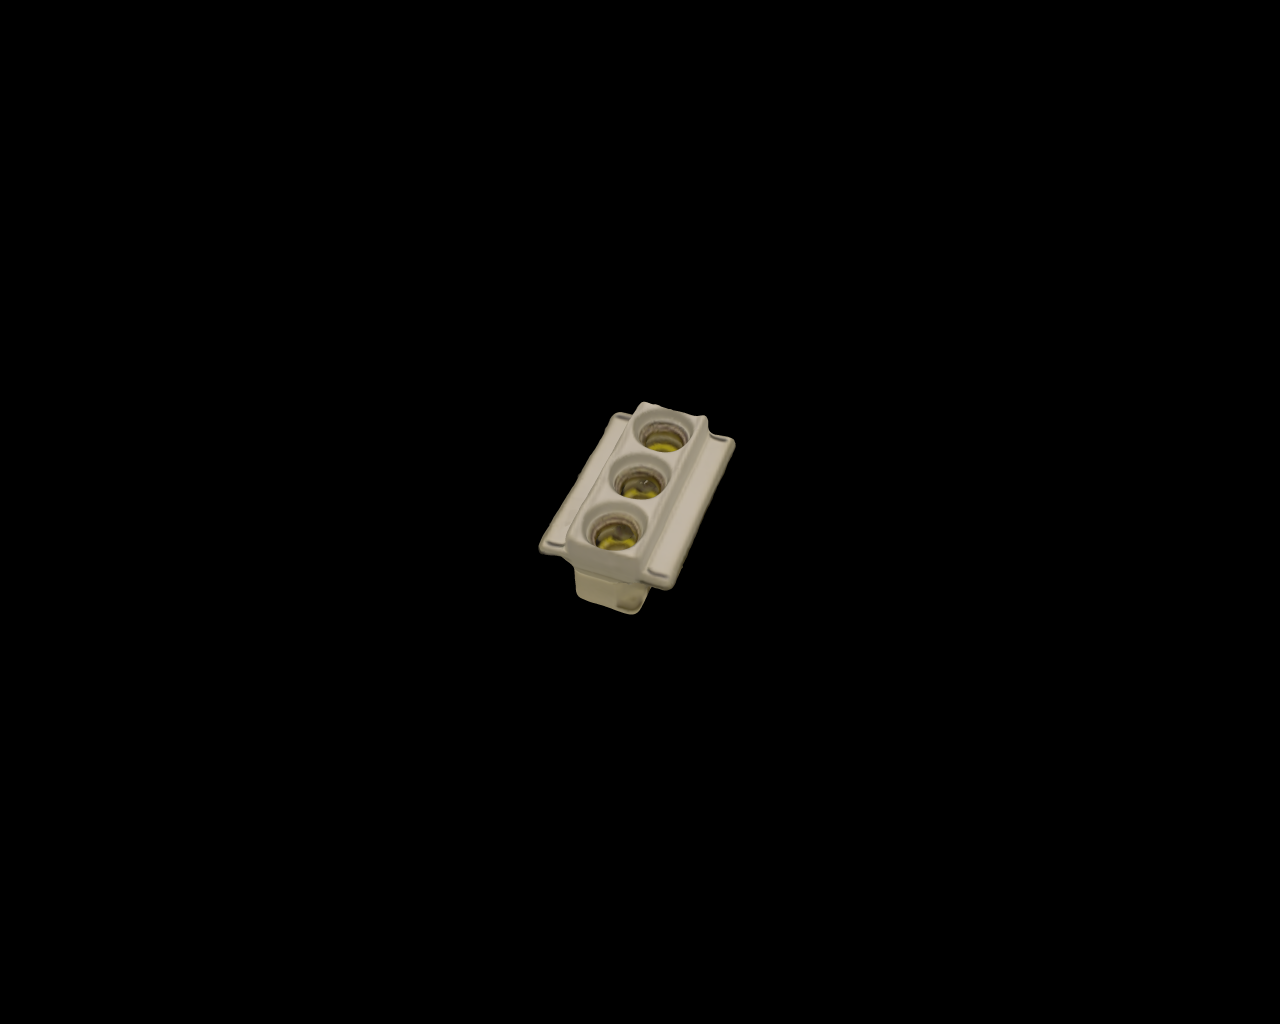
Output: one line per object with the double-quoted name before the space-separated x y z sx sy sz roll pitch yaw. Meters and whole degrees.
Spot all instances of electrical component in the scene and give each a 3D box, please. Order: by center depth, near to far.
"electrical component" 0.001 -0.003 0.650 0.079 0.121 0.063 16 -39 13
